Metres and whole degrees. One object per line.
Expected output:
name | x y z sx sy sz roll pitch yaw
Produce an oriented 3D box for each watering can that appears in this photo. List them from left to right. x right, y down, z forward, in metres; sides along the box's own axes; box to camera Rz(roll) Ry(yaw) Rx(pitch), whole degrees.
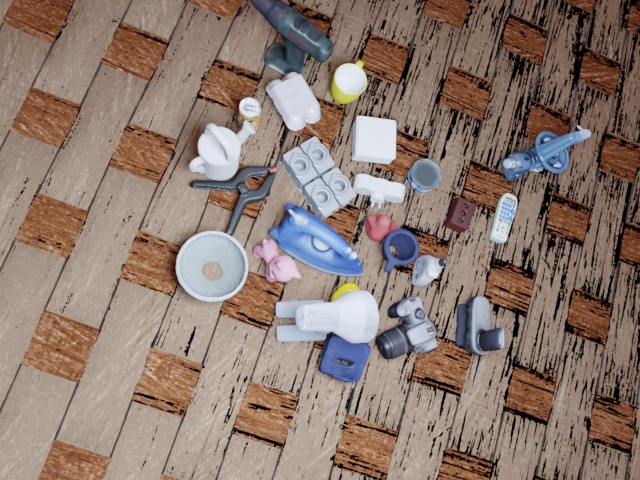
watering can | -0.233 -0.222 1.355 0.101 0.194 0.173 32 74 -3

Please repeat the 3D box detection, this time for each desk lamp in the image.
desk lamp | 0.011 0.182 1.310 0.203 0.213 0.118 -1 78 -12

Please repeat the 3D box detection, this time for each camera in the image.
camera | 0.205 0.224 1.400 0.137 0.100 0.143 -21 83 -15

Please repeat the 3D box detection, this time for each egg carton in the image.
egg carton | -0.067 -0.359 1.484 0.107 0.069 0.150 -30 85 -16

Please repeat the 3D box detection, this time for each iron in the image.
iron | 0.013 0.005 1.385 0.258 0.141 0.119 31 74 -4

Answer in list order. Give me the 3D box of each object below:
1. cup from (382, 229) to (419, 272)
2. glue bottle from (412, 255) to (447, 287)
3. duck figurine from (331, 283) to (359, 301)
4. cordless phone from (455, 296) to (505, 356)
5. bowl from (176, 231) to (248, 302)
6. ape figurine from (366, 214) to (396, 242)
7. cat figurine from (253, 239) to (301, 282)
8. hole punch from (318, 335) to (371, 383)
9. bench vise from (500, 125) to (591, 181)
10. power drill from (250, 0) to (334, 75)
cup | 0.186 0.037 1.439 0.092 0.095 0.118 34 74 -3
glue bottle | 0.274 0.068 1.410 0.037 0.173 0.078 17 75 -7
duck figurine | 0.070 0.152 1.395 0.077 0.086 0.104 21 75 -6
cordless phone | 0.410 0.207 1.402 0.094 0.185 0.147 4 77 -11
bowl | -0.254 0.066 1.351 0.167 0.074 0.167 3 78 -11
ape figurine | 0.156 -0.038 1.450 0.078 0.092 0.076 37 74 -2
cat figurine | -0.103 0.052 1.363 0.067 0.117 0.128 -32 86 -16
hole punch | 0.059 0.284 1.362 0.109 0.091 0.101 17 75 -8
bench vise | 0.599 -0.221 1.515 0.208 0.219 0.121 -33 86 -16
power drill | -0.081 -0.504 1.439 0.230 0.208 0.076 29 74 -4
